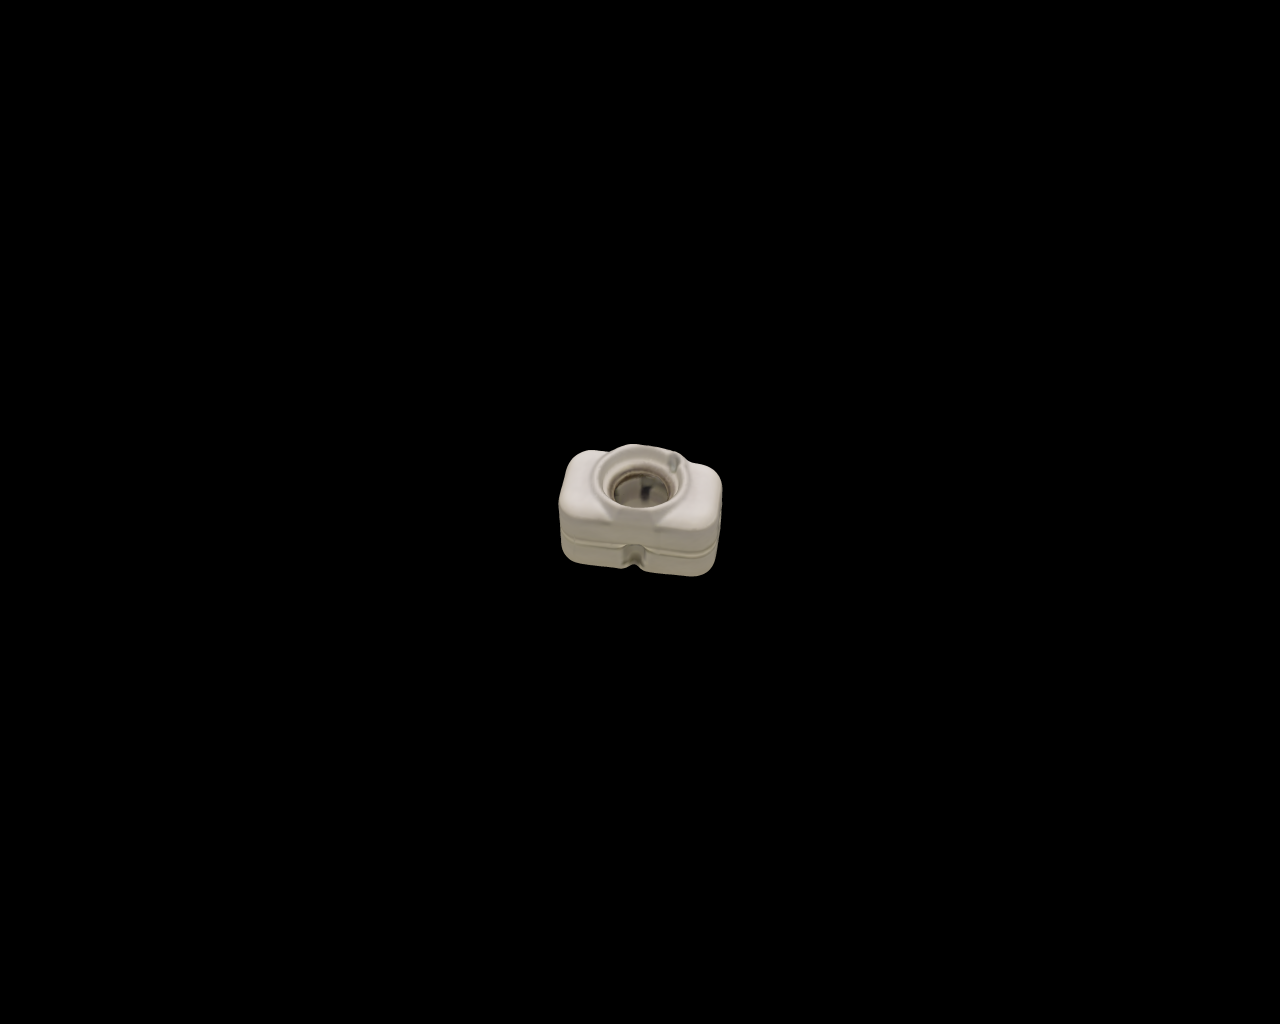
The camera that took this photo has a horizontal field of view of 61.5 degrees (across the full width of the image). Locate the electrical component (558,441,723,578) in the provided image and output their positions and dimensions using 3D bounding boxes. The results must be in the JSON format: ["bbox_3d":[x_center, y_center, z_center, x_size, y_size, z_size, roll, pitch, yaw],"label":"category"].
[{"bbox_3d":[0.001,-0.003,0.650,0.095,0.054,0.059,7,-40,6],"label":"electrical component"}]
